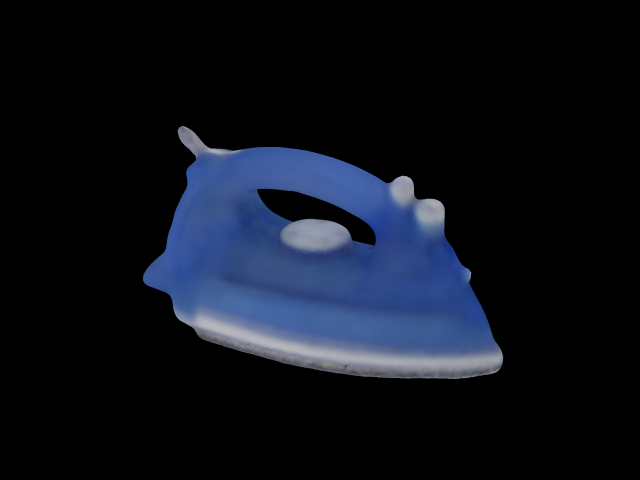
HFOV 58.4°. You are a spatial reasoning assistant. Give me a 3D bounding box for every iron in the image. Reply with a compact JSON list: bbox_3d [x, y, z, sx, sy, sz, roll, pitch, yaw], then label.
[{"bbox_3d":[0.004,0.001,0.400,0.257,0.141,0.119,10,28,20],"label":"iron"}]
